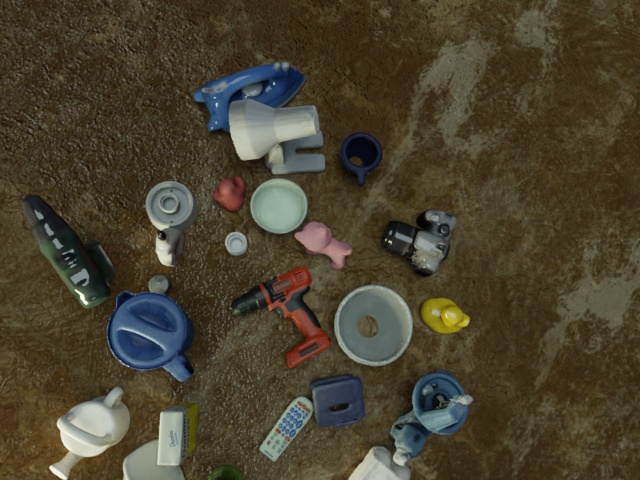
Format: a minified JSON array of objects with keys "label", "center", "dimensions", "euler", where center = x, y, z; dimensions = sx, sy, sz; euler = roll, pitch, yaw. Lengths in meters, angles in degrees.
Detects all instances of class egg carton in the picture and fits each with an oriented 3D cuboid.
[{"label":"egg carton","center":[0.110,0.501,1.160],"dimensions":[0.107,0.069,0.150],"euler":[39,78,2]}]

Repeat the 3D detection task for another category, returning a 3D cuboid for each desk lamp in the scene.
[{"label":"desk lamp","center":[-0.083,-0.219,1.198],"dimensions":[0.203,0.213,0.118],"euler":[-4,80,-7]}]

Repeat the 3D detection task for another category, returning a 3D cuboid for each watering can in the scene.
[{"label":"watering can","center":[-0.428,0.358,1.066],"dimensions":[0.101,0.194,0.173],"euler":[11,79,-3]}]

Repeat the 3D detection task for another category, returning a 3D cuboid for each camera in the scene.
[{"label":"camera","center":[0.213,-0.009,1.248],"dimensions":[0.137,0.100,0.143],"euler":[22,78,-2]}]

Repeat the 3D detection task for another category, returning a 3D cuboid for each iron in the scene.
[{"label":"iron","center":[-0.143,-0.339,1.251],"dimensions":[0.258,0.141,0.118],"euler":[-25,83,-10]}]

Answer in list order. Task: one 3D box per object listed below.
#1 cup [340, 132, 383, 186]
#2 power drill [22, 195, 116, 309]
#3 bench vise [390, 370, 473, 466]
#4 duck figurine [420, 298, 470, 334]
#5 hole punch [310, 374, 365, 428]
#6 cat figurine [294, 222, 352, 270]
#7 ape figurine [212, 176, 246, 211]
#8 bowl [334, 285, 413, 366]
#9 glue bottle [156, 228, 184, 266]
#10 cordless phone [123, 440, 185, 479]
[{"label":"cup","center":[0.086,-0.168,1.267],"dimensions":[0.092,0.095,0.118],"euler":[0,80,-6]},{"label":"power drill","center":[-0.477,0.031,1.114],"dimensions":[0.076,0.208,0.229],"euler":[-34,85,-10]},{"label":"bench vise","center":[0.230,0.357,1.122],"dimensions":[0.121,0.219,0.207],"euler":[21,78,-1]},{"label":"duck figurine","center":[0.272,0.161,1.231],"dimensions":[0.104,0.086,0.077],"euler":[21,78,-2]},{"label":"hole punch","center":[0.039,0.332,1.172],"dimensions":[0.109,0.091,0.101],"euler":[-10,81,-8]},{"label":"cat figurine","center":[0.011,0.004,1.216],"dimensions":[0.128,0.117,0.067],"euler":[27,78,0]},{"label":"ape figurine","center":[-0.195,-0.105,1.228],"dimensions":[0.078,0.092,0.076],"euler":[-16,82,-8]},{"label":"bowl","center":[0.108,0.181,1.216],"dimensions":[0.167,0.074,0.167],"euler":[1,79,-6]},{"label":"glue bottle","center":[-0.308,0.005,1.154],"dimensions":[0.037,0.173,0.078],"euler":[10,79,-4]},{"label":"cordless phone","center":[-0.314,0.461,1.063],"dimensions":[0.094,0.185,0.147],"euler":[-29,84,-10]}]
